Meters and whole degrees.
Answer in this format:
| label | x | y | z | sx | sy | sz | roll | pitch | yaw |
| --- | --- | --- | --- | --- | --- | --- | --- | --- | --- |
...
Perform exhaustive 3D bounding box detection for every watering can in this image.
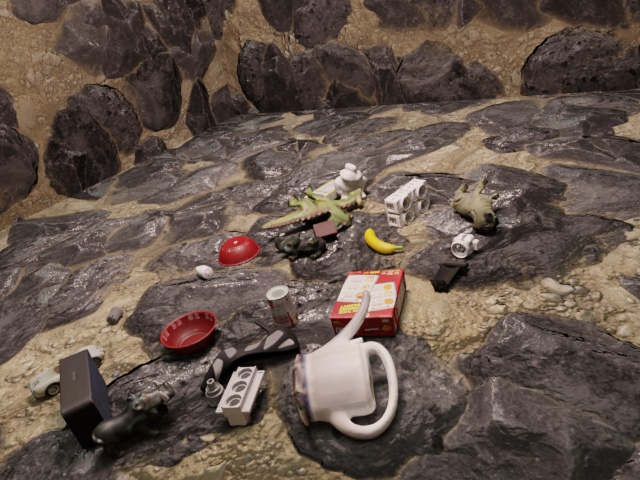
| label | x | y | z | sx | sy | sz | roll | pitch | yaw |
| --- | --- | --- | --- | --- | --- | --- | --- | --- | --- |
| watering can | 0.048 | 0.271 | 1.138 | 0.224 | 0.101 | 0.356 | -11 | 46 | 3 |

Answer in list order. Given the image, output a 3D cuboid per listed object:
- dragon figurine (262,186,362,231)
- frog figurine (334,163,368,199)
| label | x | y | z | sx | sy | sz | roll | pitch | yaw |
| --- | --- | --- | --- | --- | --- | --- | --- | --- | --- |
| dragon figurine | 0.006 | -0.097 | 1.933 | 0.244 | 0.119 | 0.416 | 21 | 43 | 38 |
| frog figurine | 0.120 | -0.241 | 2.083 | 0.137 | 0.157 | 0.125 | -1 | 27 | 26 |
